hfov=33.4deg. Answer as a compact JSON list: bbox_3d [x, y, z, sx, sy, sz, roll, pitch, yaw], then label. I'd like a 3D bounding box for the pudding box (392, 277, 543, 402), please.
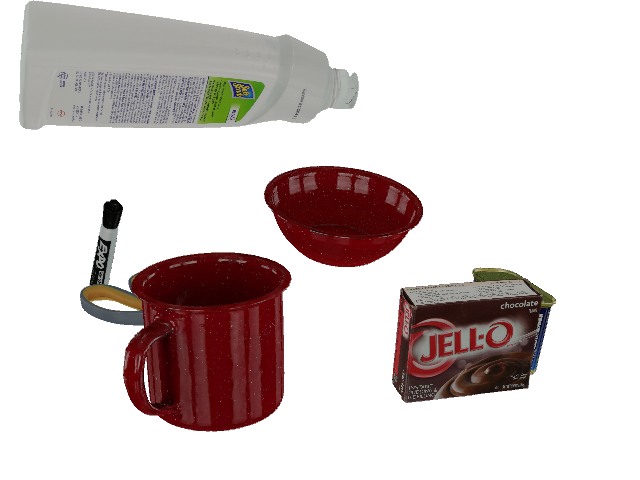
[{"bbox_3d":[0.118,0.080,0.866,0.113,0.090,0.039,-5,28,-16],"label":"pudding box"}]

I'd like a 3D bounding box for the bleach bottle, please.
[{"bbox_3d":[-0.097,-0.121,0.811,0.250,0.068,0.103,4,-28,-14],"label":"bleach bottle"}]

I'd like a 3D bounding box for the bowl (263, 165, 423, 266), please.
[{"bbox_3d":[0.021,-0.019,1.086,0.162,0.055,0.162,5,28,-3],"label":"bowl"}]

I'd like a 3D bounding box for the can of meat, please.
[{"bbox_3d":[0.197,0.086,1.136,0.057,0.084,0.102,2,18,-25],"label":"can of meat"}]

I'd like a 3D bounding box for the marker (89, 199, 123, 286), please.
[{"bbox_3d":[-0.214,0.010,1.062,0.020,0.121,0.020,12,36,-9],"label":"marker"}]

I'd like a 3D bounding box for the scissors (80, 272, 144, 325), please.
[{"bbox_3d":[-0.103,0.061,0.878,0.202,0.016,0.096,12,26,22],"label":"scissors"}]

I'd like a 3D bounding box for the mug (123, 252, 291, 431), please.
[{"bbox_3d":[-0.070,0.064,0.626,0.093,0.081,0.117,11,22,31],"label":"mug"}]
